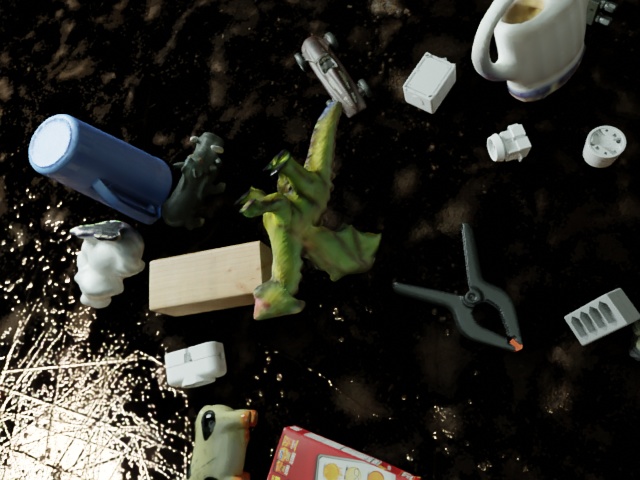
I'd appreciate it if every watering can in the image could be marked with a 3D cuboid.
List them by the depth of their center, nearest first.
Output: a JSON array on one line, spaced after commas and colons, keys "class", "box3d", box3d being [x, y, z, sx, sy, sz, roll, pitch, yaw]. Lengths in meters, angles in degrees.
[{"class": "watering can", "box3d": [0.387, -0.371, 0.831, 0.106, 0.348, 0.220, 47, -1, 41]}]

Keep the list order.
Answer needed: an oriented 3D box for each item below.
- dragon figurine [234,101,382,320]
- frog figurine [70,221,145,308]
[{"class": "dragon figurine", "box3d": [0.003, -0.044, 0.872, 0.241, 0.417, 0.121, 44, -27, -11]}, {"class": "frog figurine", "box3d": [-0.400, 0.048, 0.983, 0.137, 0.157, 0.124, 3, 19, 8]}]
